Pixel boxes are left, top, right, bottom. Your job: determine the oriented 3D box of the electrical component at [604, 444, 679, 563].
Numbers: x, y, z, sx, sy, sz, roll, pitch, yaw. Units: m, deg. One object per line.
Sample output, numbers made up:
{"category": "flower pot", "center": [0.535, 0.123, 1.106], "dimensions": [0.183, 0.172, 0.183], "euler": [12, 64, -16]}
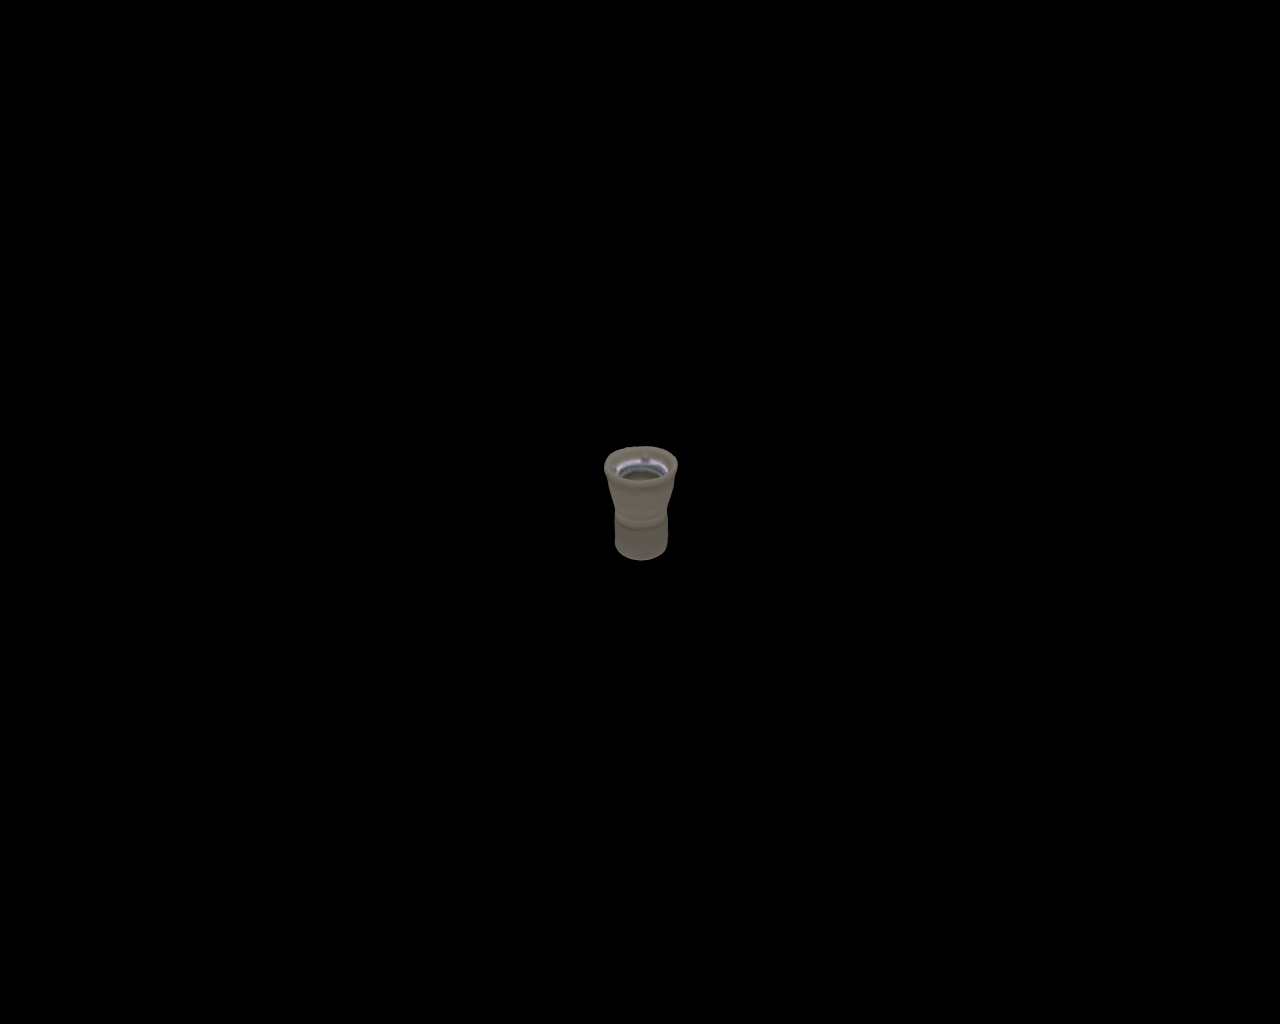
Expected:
{"category": "electrical component", "center": [0.001, -0.003, 0.650], "dimensions": [0.044, 0.065, 0.044], "euler": [0, 33, 0]}
